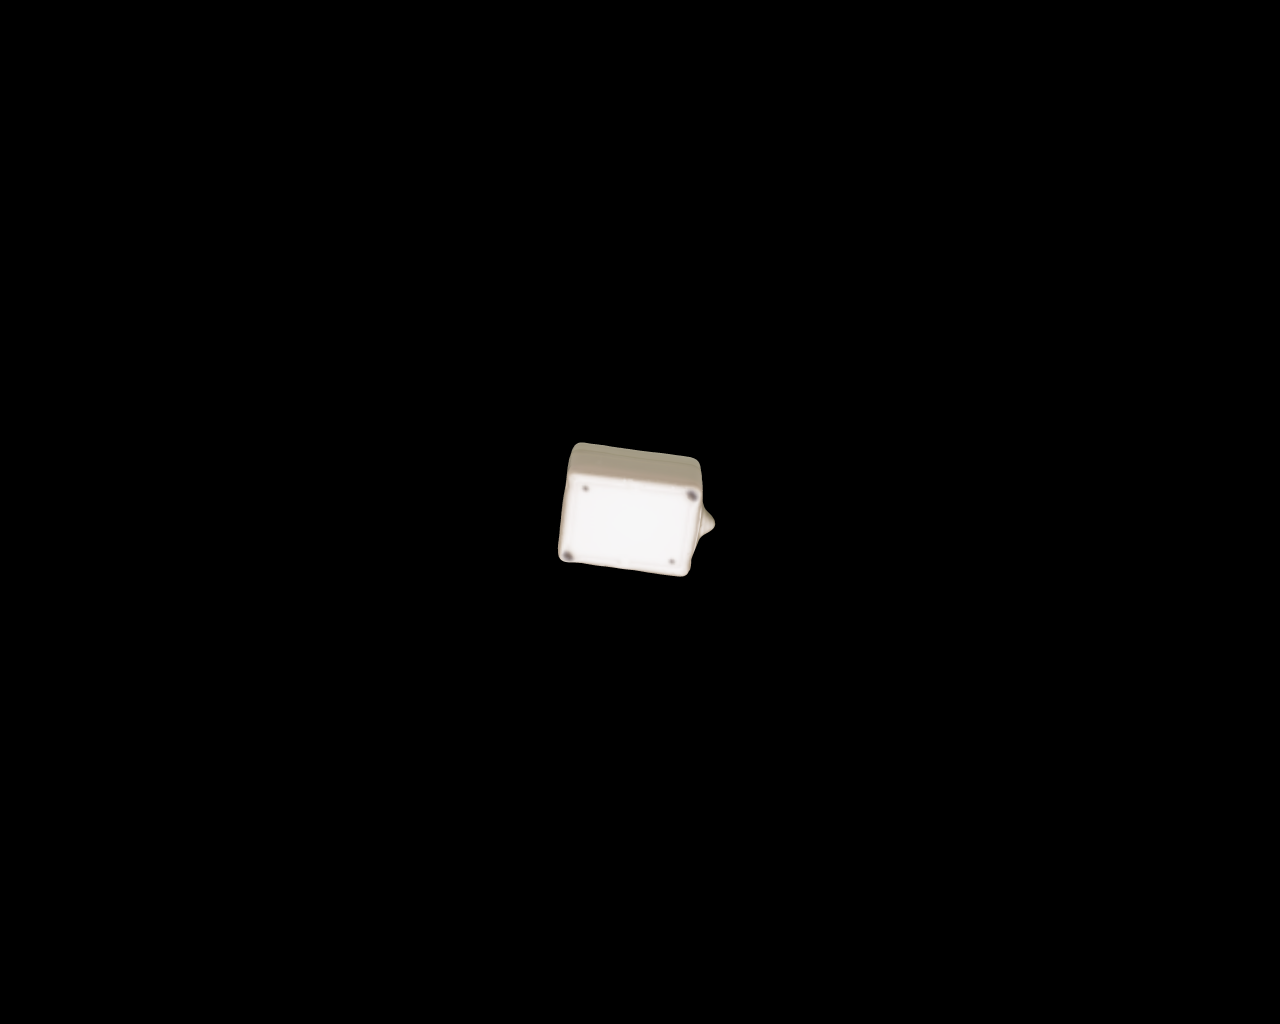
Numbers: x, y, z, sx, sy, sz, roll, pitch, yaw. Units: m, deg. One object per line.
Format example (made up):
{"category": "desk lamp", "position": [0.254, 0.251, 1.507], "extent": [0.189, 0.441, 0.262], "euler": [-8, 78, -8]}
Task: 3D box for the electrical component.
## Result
{"category": "electrical component", "position": [0.001, -0.003, 0.650], "extent": [0.096, 0.061, 0.061], "euler": [8, 24, -3]}
